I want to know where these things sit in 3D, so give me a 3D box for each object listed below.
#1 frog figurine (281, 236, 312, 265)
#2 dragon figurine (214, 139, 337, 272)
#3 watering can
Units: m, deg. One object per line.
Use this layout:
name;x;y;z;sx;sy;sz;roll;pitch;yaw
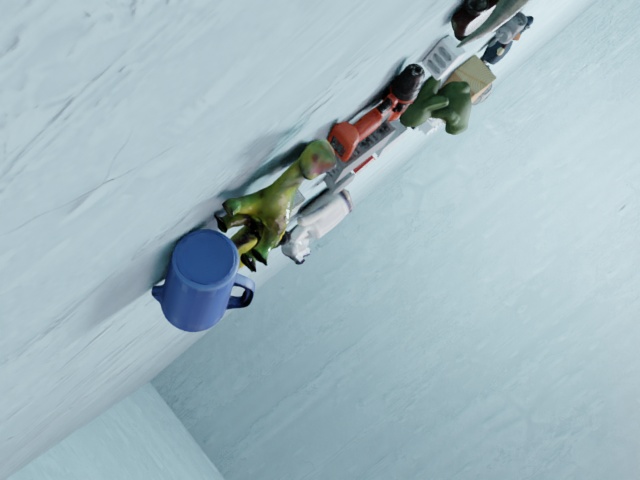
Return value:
frog figurine;-0.077;-0.011;1.864;0.139;0.124;0.156;-24;129;-47
dragon figurine;-0.070;-0.073;0.915;0.246;0.122;0.407;-47;-172;-19
watering can;0.005;-0.078;1.552;0.225;0.104;0.345;-40;177;-8
